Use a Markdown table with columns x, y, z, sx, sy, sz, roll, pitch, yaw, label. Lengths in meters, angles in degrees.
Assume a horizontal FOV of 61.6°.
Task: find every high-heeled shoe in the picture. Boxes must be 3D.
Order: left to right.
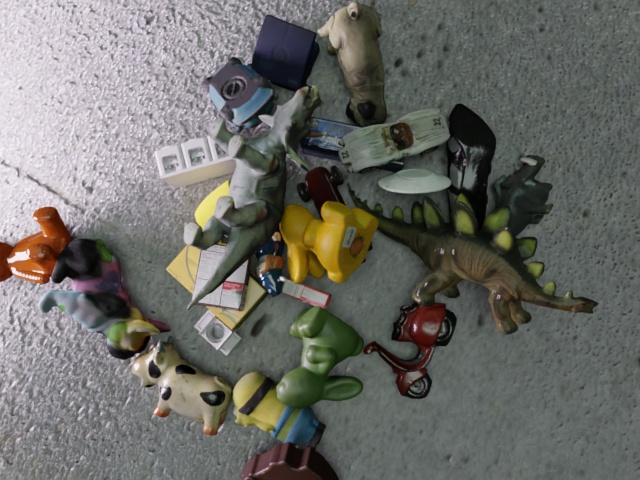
| x | y | z | sx | sy | sz | roll | pitch | yaw | label |
| --- | --- | --- | --- | --- | --- | --- | --- | --- | --- |
| 0.273 | -0.131 | 1.023 | 0.086 | 0.145 | 0.249 | 4 | 55 | -6 | high-heeled shoe |

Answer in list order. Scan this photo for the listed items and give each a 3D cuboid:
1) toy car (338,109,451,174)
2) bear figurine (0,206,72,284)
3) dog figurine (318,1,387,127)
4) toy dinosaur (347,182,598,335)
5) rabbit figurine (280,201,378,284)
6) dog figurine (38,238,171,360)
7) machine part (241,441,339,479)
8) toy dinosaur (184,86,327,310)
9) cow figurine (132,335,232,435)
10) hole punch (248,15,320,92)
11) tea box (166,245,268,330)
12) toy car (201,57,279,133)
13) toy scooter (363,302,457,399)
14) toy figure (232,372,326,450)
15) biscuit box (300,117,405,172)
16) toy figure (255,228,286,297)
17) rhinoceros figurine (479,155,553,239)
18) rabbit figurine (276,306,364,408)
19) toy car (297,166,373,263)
| x | y | z | sx | sy | sz | roll | pitch | yaw | label |
| --- | --- | --- | --- | --- | --- | --- | --- | --- | --- |
| 0.131 | -0.177 | 0.961 | 0.202 | 0.056 | 0.073 | -17 | 81 | -2 | toy car |
| -0.573 | 0.021 | 1.005 | 0.196 | 0.131 | 0.120 | -3 | 58 | -2 | bear figurine |
| 0.081 | -0.314 | 0.990 | 0.121 | 0.172 | 0.190 | -17 | 76 | 11 | dog figurine |
| 0.236 | 0.021 | 0.939 | 0.472 | 0.105 | 0.198 | 19 | 112 | 28 | toy dinosaur |
| -0.002 | -0.003 | 0.959 | 0.173 | 0.122 | 0.162 | 24 | 109 | 32 | rabbit figurine |
| -0.379 | 0.111 | 0.995 | 0.219 | 0.108 | 0.191 | 20 | 82 | 0 | dog figurine |
| -0.052 | 0.439 | 0.933 | 0.179 | 0.056 | 0.179 | 2 | 108 | 6 | machine part |
| -0.112 | -0.072 | 0.920 | 0.131 | 0.192 | 0.404 | 15 | 88 | 46 | toy dinosaur |
| -0.253 | 0.258 | 0.981 | 0.195 | 0.085 | 0.127 | 20 | 91 | 7 | cow figurine |
| -0.068 | -0.360 | 1.041 | 0.142 | 0.092 | 0.115 | 22 | 89 | 1 | hole punch |
| -0.188 | 0.076 | 1.006 | 0.170 | 0.068 | 0.098 | 39 | 87 | 7 | tea box |
| -0.146 | -0.265 | 1.023 | 0.109 | 0.102 | 0.162 | -43 | 58 | -3 | toy car |
| 0.158 | 0.186 | 0.976 | 0.135 | 0.075 | 0.183 | 23 | 90 | 6 | toy scooter |
| -0.074 | 0.307 | 0.969 | 0.180 | 0.082 | 0.089 | 26 | 85 | 8 | toy figure |
| 0.064 | -0.182 | 1.025 | 0.203 | 0.063 | 0.059 | 12 | 83 | 4 | biscuit box |
| -0.093 | 0.035 | 0.982 | 0.058 | 0.064 | 0.154 | -1 | 50 | -5 | toy figure |
| 0.366 | -0.067 | 0.998 | 0.112 | 0.073 | 0.190 | 32 | 88 | 16 | rhinoceros figurine |
| -0.006 | 0.225 | 0.959 | 0.159 | 0.121 | 0.170 | 36 | 71 | -15 | rabbit figurine |
| 0.030 | -0.043 | 1.016 | 0.089 | 0.053 | 0.202 | -27 | 84 | 15 | toy car |
